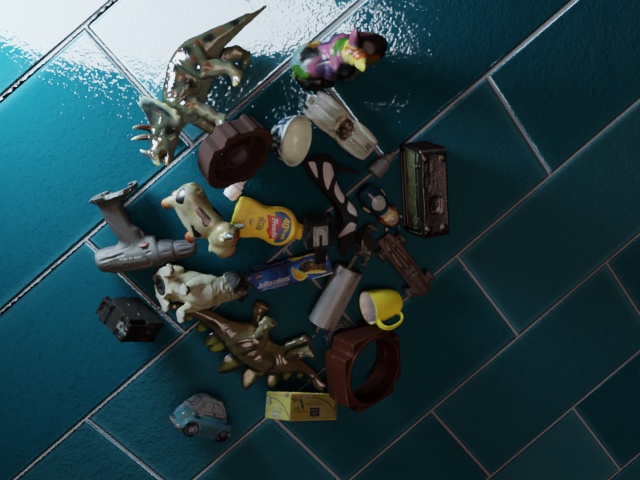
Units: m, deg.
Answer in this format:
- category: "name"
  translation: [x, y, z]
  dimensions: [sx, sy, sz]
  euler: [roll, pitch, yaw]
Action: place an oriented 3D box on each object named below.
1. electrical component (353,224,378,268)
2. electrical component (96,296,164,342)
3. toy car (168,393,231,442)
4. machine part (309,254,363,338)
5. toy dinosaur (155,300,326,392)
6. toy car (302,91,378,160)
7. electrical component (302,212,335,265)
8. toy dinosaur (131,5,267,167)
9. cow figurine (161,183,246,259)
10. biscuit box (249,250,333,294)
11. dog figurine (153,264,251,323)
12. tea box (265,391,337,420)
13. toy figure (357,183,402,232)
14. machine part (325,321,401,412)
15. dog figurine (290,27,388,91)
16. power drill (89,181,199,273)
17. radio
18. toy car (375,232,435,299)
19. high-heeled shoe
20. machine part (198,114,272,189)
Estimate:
- category: "electrical component"
  translation: [0.118, 0.008, 1.351]
  dimensions: [0.045, 0.102, 0.078]
  euler: [-9, 129, 37]
- category: "electrical component"
  translation: [-0.437, 0.185, 1.260]
  dimensions: [0.115, 0.134, 0.058]
  euler: [38, 99, 25]
- category: "toy car"
  translation: [-0.297, 0.448, 1.377]
  dimensions: [0.161, 0.109, 0.103]
  euler: [22, 82, -25]
- category: "machine part"
  translation: [0.040, 0.143, 1.377]
  dimensions: [0.079, 0.079, 0.243]
  euler: [23, 99, -16]
- category: "toy dinosaur"
  translation: [-0.178, 0.260, 1.351]
  dimensions: [0.471, 0.105, 0.198]
  euler: [39, 98, -13]
- category: "toy car"
  translation: [0.048, -0.271, 1.280]
  dimensions: [0.201, 0.056, 0.073]
  euler: [37, 95, -18]
- category: "electrical component"
  translation: [-0.003, -0.004, 1.295]
  dimensions: [0.075, 0.048, 0.119]
  euler: [-10, 120, -11]
- category: "toy dinosaur"
  translation: [-0.272, -0.349, 1.169]
  dimensions: [0.192, 0.131, 0.404]
  euler: [21, 93, -16]
- category: "cow figurine"
  translation: [-0.258, -0.044, 1.233]
  dimensions: [0.127, 0.085, 0.194]
  euler: [-24, 104, 35]
- category: "biscuit box"
  translation: [-0.073, 0.076, 1.343]
  dimensions: [0.203, 0.063, 0.059]
  euler: [-16, 106, -8]
- category: "dog figurine"
  translation: [-0.286, 0.105, 1.302]
  dimensions: [0.190, 0.172, 0.121]
  euler: [-14, 136, -46]
- category: "tea box"
  translation: [-0.046, 0.426, 1.382]
  dimensions: [0.169, 0.098, 0.068]
  euler: [14, 71, -41]
- category: "toy figure"
  translation: [0.156, -0.076, 1.355]
  dimensions: [0.064, 0.058, 0.154]
  euler: [-37, 112, 24]
- category: "machine part"
  translation: [0.117, 0.326, 1.395]
  dimensions: [0.201, 0.087, 0.201]
  euler: [-17, 107, -36]
- category: "dog figurine"
  translation: [0.039, -0.394, 1.163]
  dimensions: [0.192, 0.219, 0.108]
  euler: [-15, 104, -8]
- category: "power drill"
  translation: [-0.420, -0.029, 1.242]
  dimensions: [0.232, 0.086, 0.207]
  euler: [-18, 115, -4]
- category: "radio"
  translation: [0.257, -0.122, 1.323]
  dimensions: [0.073, 0.131, 0.229]
  euler: [-10, 106, -11]
- category: "toy car"
  translation: [0.225, 0.068, 1.409]
  dimensions: [0.089, 0.053, 0.202]
  euler: [-37, 109, 3]
- category: "high-heeled shoe"
  translation: [0.018, -0.083, 1.314]
  dimensions: [0.145, 0.086, 0.248]
  euler: [4, 100, -9]
- category: "machine part"
  translation: [-0.190, -0.194, 1.198]
  dimensions: [0.179, 0.179, 0.056]
  euler: [-42, 68, 1]
